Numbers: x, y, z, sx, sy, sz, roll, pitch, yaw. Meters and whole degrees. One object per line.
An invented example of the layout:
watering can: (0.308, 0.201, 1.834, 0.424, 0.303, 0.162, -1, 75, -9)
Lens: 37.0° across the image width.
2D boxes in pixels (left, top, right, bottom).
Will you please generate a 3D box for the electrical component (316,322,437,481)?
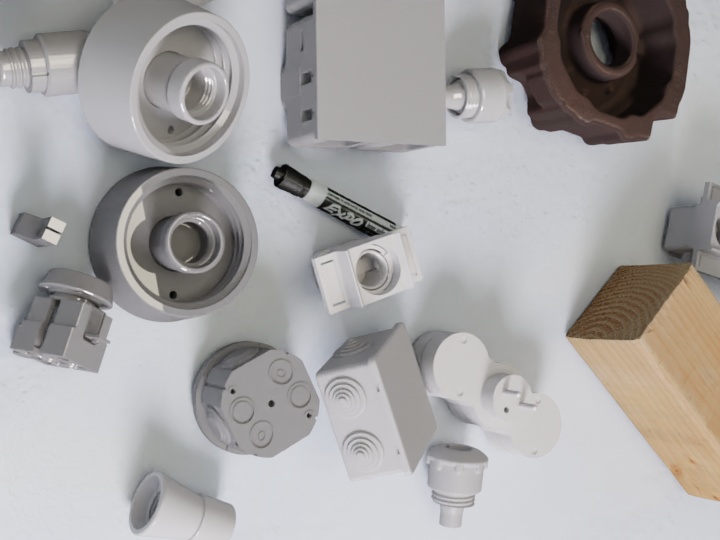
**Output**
electrical component: (0.012, 0.095, 0.775, 0.100, 0.048, 0.099, -42, 116, -69)

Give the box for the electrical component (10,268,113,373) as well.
electrical component: (-0.186, 0.032, 0.686, 0.048, 0.066, 0.055, 44, 56, -58)

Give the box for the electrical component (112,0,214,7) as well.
electrical component: (-0.130, -0.190, 0.726, 0.078, 0.040, 0.040, -32, 104, -25)

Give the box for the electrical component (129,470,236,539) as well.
electrical component: (-0.118, 0.167, 0.731, 0.065, 0.044, 0.044, 28, 77, -31)

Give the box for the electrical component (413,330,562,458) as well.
electrical component: (0.108, 0.098, 0.836, 0.138, 0.074, 0.052, 39, 72, -23)

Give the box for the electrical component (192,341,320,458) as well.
electrical component: (-0.072, 0.091, 0.750, 0.080, 0.051, 0.080, 0, 89, -29)

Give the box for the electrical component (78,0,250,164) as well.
electrical component: (-0.119, -0.121, 0.694, 0.108, 0.060, 0.108, -29, 130, -40)

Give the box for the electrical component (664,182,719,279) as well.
electrical component: (0.340, -0.024, 0.971, 0.121, 0.063, 0.078, 16, 82, -28)

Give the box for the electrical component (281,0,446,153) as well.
electrical component: (0.001, -0.183, 0.787, 0.105, 0.060, 0.186, -1, 90, -29)

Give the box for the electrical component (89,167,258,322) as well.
electrical component: (-0.120, -0.018, 0.719, 0.108, 0.060, 0.108, 0, 89, -29)

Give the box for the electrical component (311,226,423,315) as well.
electrical component: (0.000, 0.000, 0.783, 0.081, 0.064, 0.042, -19, 98, -27)

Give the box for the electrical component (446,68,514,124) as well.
electrical component: (0.085, -0.136, 0.843, 0.062, 0.043, 0.043, -7, 93, -28)

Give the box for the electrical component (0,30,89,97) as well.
electrical component: (-0.203, -0.130, 0.685, 0.078, 0.040, 0.040, -12, 95, -29)

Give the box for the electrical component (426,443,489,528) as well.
electrical component: (0.073, 0.168, 0.834, 0.048, 0.048, 0.062, 3, 95, -29)
